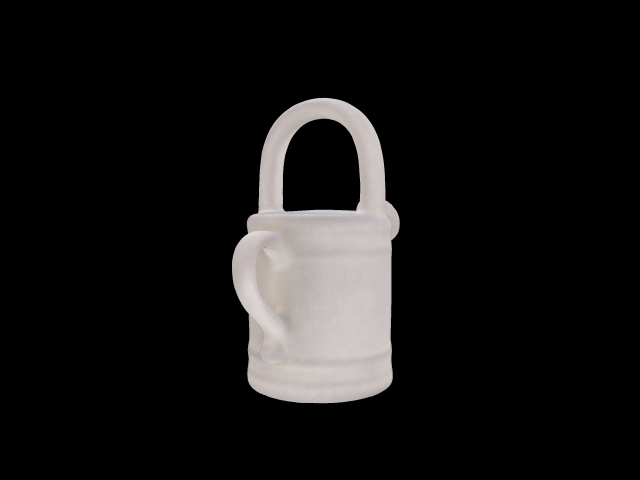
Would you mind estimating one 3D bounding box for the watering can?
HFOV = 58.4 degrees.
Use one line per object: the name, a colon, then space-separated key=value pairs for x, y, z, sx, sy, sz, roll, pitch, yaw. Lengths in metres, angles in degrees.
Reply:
watering can: x=0.002 y=0.001 z=0.401 sx=0.100 sy=0.194 sz=0.173 roll=1 pitch=3 yaw=11
